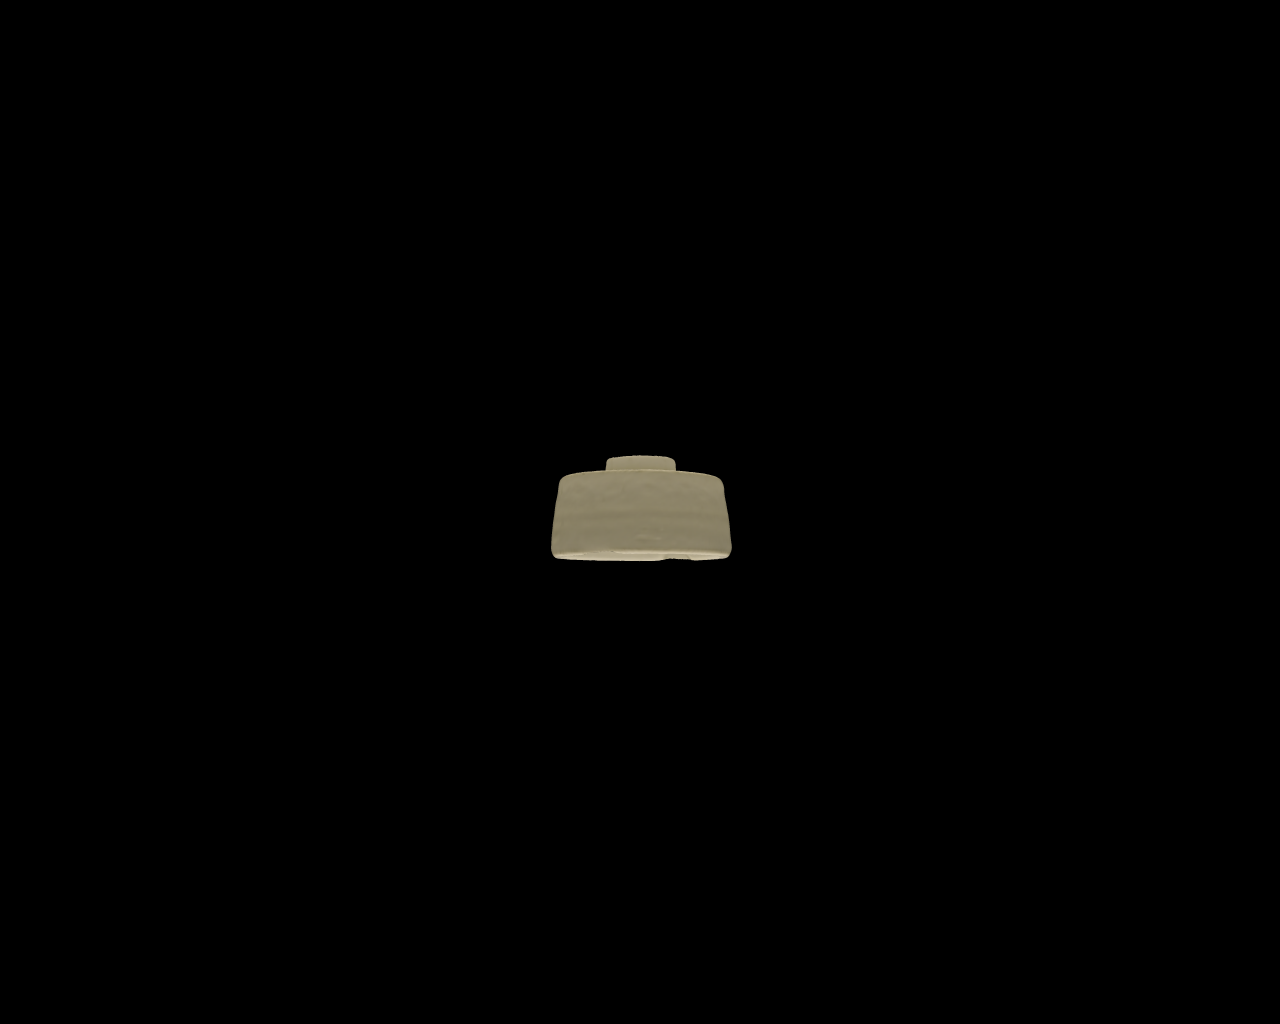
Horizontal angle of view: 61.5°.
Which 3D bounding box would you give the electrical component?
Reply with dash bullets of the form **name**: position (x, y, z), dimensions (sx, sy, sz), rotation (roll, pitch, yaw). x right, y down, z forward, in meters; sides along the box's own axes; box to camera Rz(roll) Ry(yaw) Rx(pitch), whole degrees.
- **electrical component**: position (0.001, -0.003, 0.650), dimensions (0.108, 0.060, 0.108), rotation (0, -5, 0)
